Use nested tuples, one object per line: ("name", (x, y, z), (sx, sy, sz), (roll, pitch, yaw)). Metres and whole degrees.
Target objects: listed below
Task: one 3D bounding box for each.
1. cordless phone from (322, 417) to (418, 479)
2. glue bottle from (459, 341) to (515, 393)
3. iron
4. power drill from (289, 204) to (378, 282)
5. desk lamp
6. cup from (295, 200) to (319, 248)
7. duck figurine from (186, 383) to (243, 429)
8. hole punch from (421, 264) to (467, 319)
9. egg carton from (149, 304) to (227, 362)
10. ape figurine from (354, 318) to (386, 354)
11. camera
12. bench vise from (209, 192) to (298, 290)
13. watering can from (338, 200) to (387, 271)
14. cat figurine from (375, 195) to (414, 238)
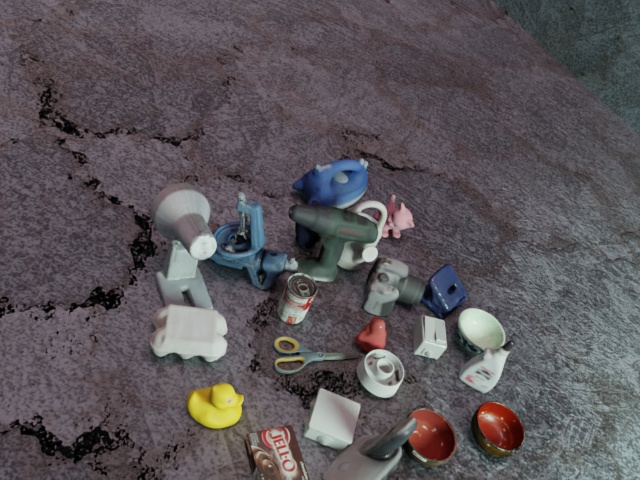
("cordless phone", (0.094, 0.384, 1.017), (0.094, 0.185, 0.148), (41, 45, 17))
("glue bottle", (0.379, 0.272, 1.267), (0.078, 0.173, 0.037), (27, 43, 3))
("iron", (0.058, -0.173, 1.584), (0.259, 0.141, 0.118), (-18, 57, -37))
("power drill", (0.012, 0.005, 1.337), (0.230, 0.208, 0.075), (2, 47, -23))
("desk lamp", (-0.275, 0.019, 1.188), (0.118, 0.213, 0.203), (-8, 52, -30))
("cup", (-0.026, -0.036, 1.444), (0.092, 0.095, 0.117), (14, 44, -12))
("duck figurine", (-0.189, 0.293, 1.050), (0.104, 0.086, 0.077), (17, 43, -9))
("hole punch", (0.318, 0.128, 1.442), (0.101, 0.091, 0.109), (42, 45, 18))
("egg carton", (-0.259, 0.186, 1.137), (0.150, 0.069, 0.107), (9, 45, -17))
("ape figurine", (0.119, 0.206, 1.273), (0.078, 0.092, 0.076), (-4, 50, -27))
("camera", (0.185, 0.112, 1.390), (0.137, 0.101, 0.143), (22, 43, -3))
("bench vise", (-0.141, -0.006, 1.270), (0.208, 0.219, 0.121), (13, 44, -13))
("watering can", (0.105, -0.016, 1.411), (0.101, 0.194, 0.172), (-11, 53, -32))
("cat figurine", (0.208, -0.067, 1.565), (0.067, 0.117, 0.127), (5, 46, -20))
